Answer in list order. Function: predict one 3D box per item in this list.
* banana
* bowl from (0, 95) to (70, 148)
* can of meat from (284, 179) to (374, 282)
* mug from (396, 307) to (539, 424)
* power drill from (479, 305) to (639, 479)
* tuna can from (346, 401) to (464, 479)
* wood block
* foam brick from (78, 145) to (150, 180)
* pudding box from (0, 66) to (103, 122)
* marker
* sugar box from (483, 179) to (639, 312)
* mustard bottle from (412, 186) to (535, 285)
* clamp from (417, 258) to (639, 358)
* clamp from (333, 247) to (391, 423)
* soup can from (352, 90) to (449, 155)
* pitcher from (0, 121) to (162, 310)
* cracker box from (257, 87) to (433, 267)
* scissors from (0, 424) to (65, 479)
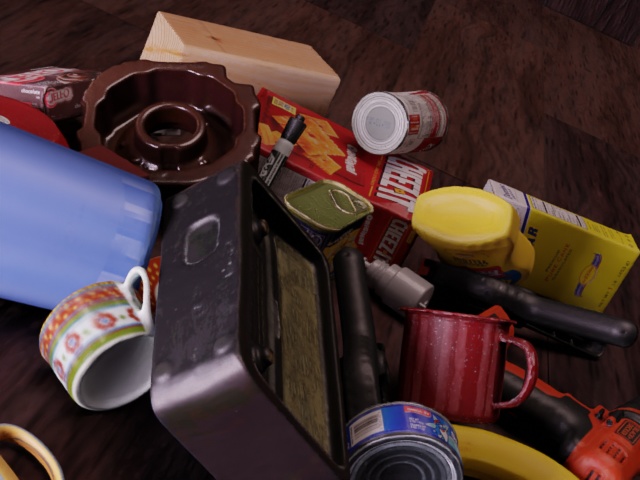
[{"bbox_3d":[0.130,0.175,0.803,0.197,0.037,0.069,16,44,-16],"label":"banana"},{"bbox_3d":[-0.273,-0.079,0.902,0.162,0.055,0.162,20,26,-10],"label":"bowl"},{"bbox_3d":[-0.006,0.001,0.953,0.057,0.084,0.101,33,26,16],"label":"can of meat"},{"bbox_3d":[0.114,0.099,0.831,0.117,0.081,0.093,4,-5,32],"label":"mug"},{"bbox_3d":[0.205,0.133,0.922,0.188,0.057,0.184,35,24,21],"label":"power drill"},{"bbox_3d":[0.053,0.152,0.715,0.086,0.086,0.034,19,27,-13],"label":"tuna can"},{"bbox_3d":[-0.094,-0.186,1.227,0.205,0.090,0.091,6,32,-35],"label":"wood block"},{"bbox_3d":[-0.182,-0.029,0.860,0.053,0.078,0.051,32,27,14],"label":"foam brick"},{"bbox_3d":[-0.259,-0.140,1.018,0.090,0.039,0.113,10,17,25],"label":"pudding box"},{"bbox_3d":[-0.047,-0.066,1.013,0.020,0.121,0.020,28,-6,3],"label":"marker"},{"bbox_3d":[0.242,0.010,1.150,0.176,0.093,0.048,19,26,-11],"label":"sugar box"},{"bbox_3d":[0.160,0.009,1.053,0.096,0.058,0.191,6,-18,23],"label":"mustard bottle"},{"bbox_3d":[0.194,0.068,1.027,0.210,0.036,0.164,19,-9,15],"label":"clamp"},{"bbox_3d":[0.031,0.088,0.803,0.039,0.120,0.171,-16,29,7],"label":"clamp"},{"bbox_3d":[0.086,-0.126,1.139,0.069,0.069,0.102,36,23,22],"label":"soup can"},{"bbox_3d":[-0.243,-0.026,0.753,0.242,0.145,0.149,19,36,-17],"label":"pitcher"},{"bbox_3d":[0.006,-0.067,1.110,0.213,0.072,0.164,25,26,-1],"label":"cracker box"},{"bbox_3d":[-0.155,0.173,0.571,0.096,0.016,0.202,1,34,-38],"label":"scissors"}]
